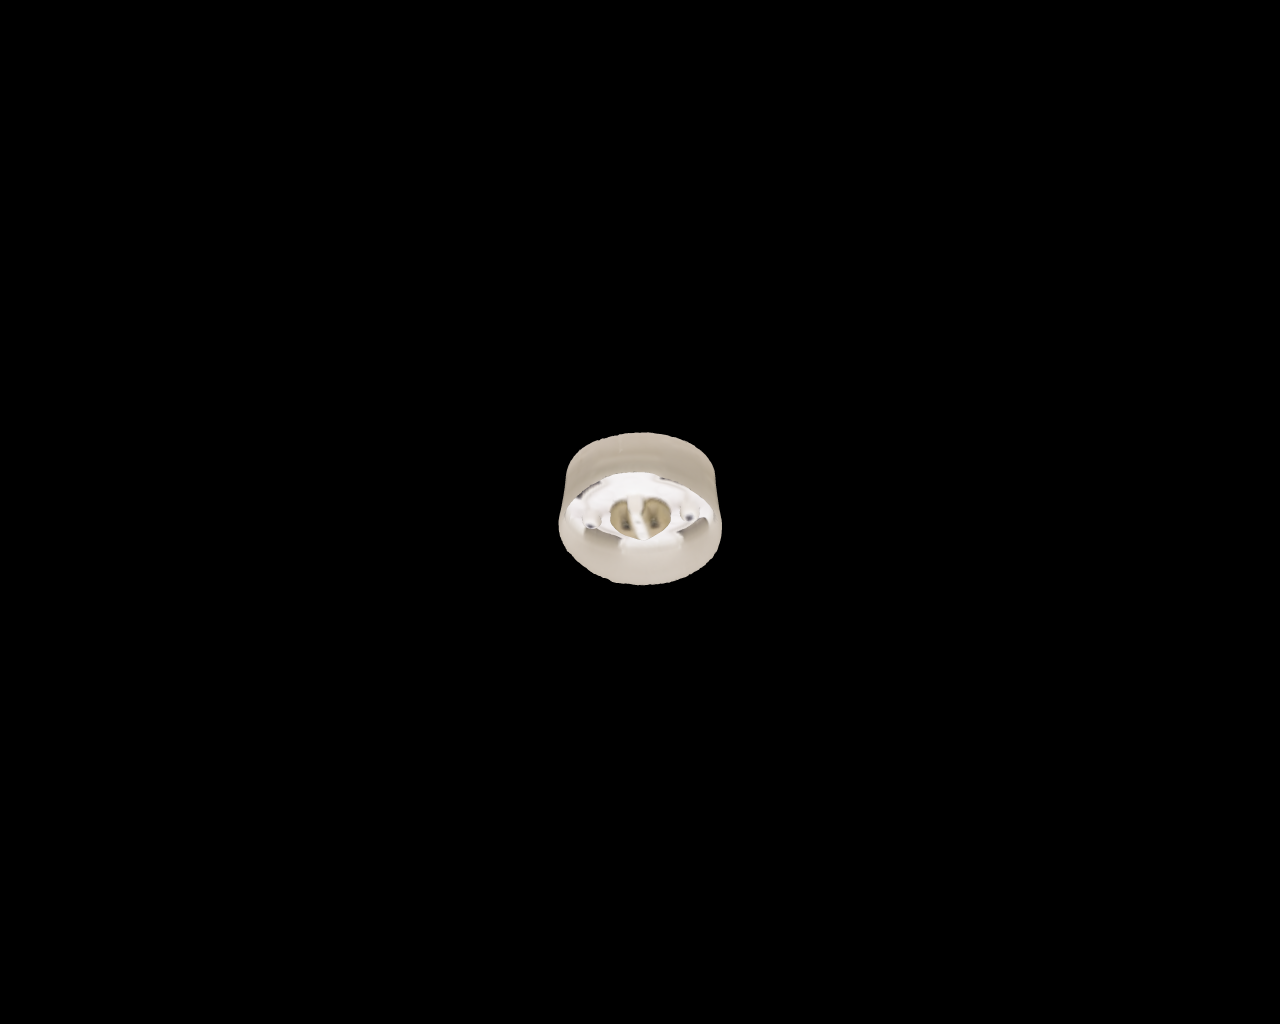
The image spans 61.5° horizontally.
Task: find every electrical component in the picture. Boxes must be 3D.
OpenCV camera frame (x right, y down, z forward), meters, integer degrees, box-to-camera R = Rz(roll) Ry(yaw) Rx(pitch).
[{"bbox_3d":[0.001,-0.003,0.650,0.099,0.064,0.099,0,-30,0],"label":"electrical component"}]
